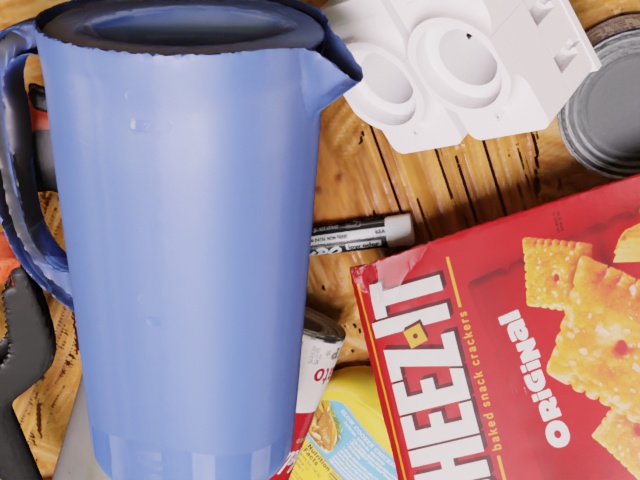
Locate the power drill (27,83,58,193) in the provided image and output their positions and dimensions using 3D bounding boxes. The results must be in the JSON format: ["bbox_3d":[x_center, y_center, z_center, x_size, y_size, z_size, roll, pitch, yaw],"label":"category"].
[{"bbox_3d":[-0.161,-0.076,0.565,0.187,0.057,0.184,3,114,-17],"label":"power drill"}]

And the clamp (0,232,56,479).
[{"bbox_3d":[-0.202,0.085,0.613,0.164,0.036,0.210,22,119,-30],"label":"clamp"}]

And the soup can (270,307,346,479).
[{"bbox_3d":[-0.033,0.091,0.651,0.068,0.068,0.102,21,98,-6],"label":"soup can"}]

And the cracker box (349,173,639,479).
[{"bbox_3d":[0.136,0.063,0.564,0.214,0.072,0.164,-19,76,26],"label":"cracker box"}]

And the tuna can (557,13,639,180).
[{"bbox_3d":[0.168,-0.077,0.570,0.086,0.033,0.086,3,120,4],"label":"tuna can"}]

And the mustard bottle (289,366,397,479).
[{"bbox_3d":[0.019,0.138,0.691,0.096,0.058,0.192,47,115,7],"label":"mustard bottle"}]

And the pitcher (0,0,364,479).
[{"bbox_3d":[-0.075,0.002,0.529,0.144,0.149,0.243,-12,118,-28],"label":"pitcher"}]

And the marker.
[{"bbox_3d":[-0.004,0.001,0.641,0.121,0.020,0.020,-7,118,10],"label":"marker"}]
